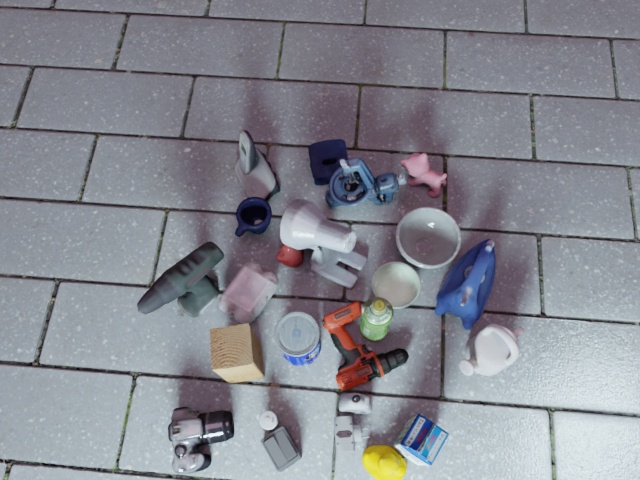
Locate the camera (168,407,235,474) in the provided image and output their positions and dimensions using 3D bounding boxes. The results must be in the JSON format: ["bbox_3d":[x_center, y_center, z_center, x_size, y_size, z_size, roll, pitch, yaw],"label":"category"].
[{"bbox_3d":[-0.265,0.444,1.292,0.137,0.101,0.143,-9,68,-2],"label":"camera"}]

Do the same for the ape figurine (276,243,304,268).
[{"bbox_3d":[-0.076,0.028,1.458,0.078,0.092,0.076,-23,69,-8],"label":"ape figurine"}]

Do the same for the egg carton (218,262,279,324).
[{"bbox_3d":[-0.177,0.132,1.431,0.107,0.069,0.150,29,72,12],"label":"egg carton"}]

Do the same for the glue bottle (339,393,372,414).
[{"bbox_3d":[0.080,0.362,1.277,0.078,0.173,0.037,3,68,3],"label":"glue bottle"}]

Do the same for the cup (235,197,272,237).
[{"bbox_3d":[-0.174,-0.043,1.487,0.091,0.095,0.118,33,73,13],"label":"cup"}]

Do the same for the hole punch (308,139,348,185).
[{"bbox_3d":[0.027,-0.210,1.550,0.108,0.091,0.101,-11,68,-3],"label":"hole punch"}]

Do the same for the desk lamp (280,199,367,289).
[{"bbox_3d":[0.013,0.005,1.399,0.203,0.213,0.118,25,71,11],"label":"desk lamp"}]

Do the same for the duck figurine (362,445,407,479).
[{"bbox_3d":[0.144,0.496,1.270,0.104,0.086,0.077,22,70,10],"label":"duck figurine"}]

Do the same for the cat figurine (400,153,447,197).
[{"bbox_3d":[0.278,-0.185,1.520,0.127,0.118,0.067,27,71,12],"label":"cat figurine"}]

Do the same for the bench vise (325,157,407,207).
[{"bbox_3d":[0.113,-0.164,1.461,0.207,0.220,0.121,-24,69,-8],"label":"bench vise"}]

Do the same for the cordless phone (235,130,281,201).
[{"bbox_3d":[-0.171,-0.191,1.497,0.094,0.185,0.147,-31,71,-10],"label":"cordless phone"}]

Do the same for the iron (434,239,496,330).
[{"bbox_3d":[0.379,0.080,1.399,0.118,0.141,0.258,26,71,11],"label":"iron"}]

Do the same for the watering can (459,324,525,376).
[{"bbox_3d":[0.395,0.251,1.303,0.100,0.194,0.173,33,73,14],"label":"watering can"}]

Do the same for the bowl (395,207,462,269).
[{"bbox_3d":[0.273,0.004,1.468,0.167,0.075,0.167,0,68,1],"label":"bowl"}]

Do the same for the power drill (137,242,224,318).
[{"bbox_3d":[-0.316,0.112,1.367,0.075,0.208,0.230,39,74,15],"label":"power drill"}]
